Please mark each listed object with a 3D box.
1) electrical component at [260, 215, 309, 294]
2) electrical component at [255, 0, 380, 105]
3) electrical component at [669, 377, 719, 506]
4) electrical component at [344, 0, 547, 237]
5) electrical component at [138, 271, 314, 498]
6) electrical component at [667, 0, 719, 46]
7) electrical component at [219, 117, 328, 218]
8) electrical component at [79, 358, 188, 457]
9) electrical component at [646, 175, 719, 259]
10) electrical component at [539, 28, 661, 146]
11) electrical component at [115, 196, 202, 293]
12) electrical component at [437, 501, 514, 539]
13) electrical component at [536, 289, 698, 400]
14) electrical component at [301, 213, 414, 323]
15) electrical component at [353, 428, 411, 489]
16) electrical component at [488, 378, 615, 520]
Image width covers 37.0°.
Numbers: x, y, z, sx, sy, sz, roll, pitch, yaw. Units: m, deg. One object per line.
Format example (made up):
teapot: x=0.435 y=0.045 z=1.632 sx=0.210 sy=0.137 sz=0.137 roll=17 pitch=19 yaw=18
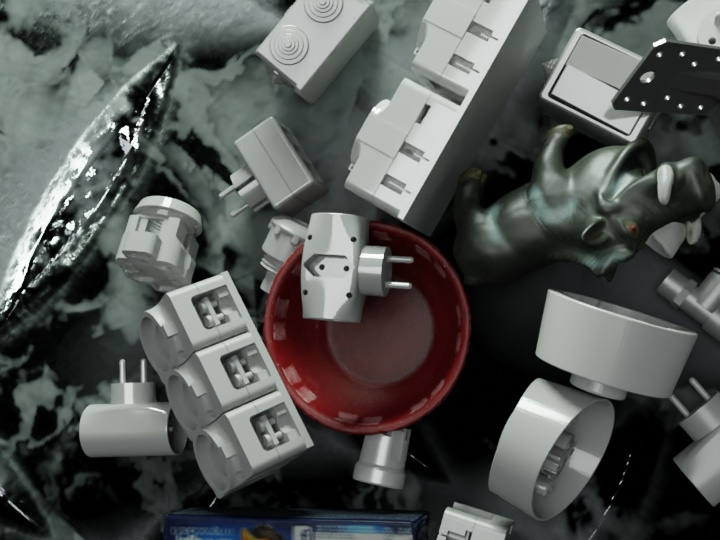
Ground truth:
electrical component: x=-0.059 y=-0.010 z=0.860 sx=0.048 sy=0.048 sz=0.062 roll=29 pitch=100 yaw=15
electrical component: x=-0.033 y=-0.182 z=0.841 sx=0.048 sy=0.100 sz=0.099 roll=40 pitch=95 yaw=1
electrical component: x=0.256 y=0.114 z=0.770 sx=0.077 sy=0.043 sz=0.079 roll=-41 pitch=77 yaw=7
electrical component: x=0.064 y=-0.126 z=0.808 sx=0.060 sy=0.105 sz=0.186 roll=30 pitch=93 yaw=15
electrical component: x=-0.110 y=0.091 z=0.831 sx=0.062 sy=0.089 sz=0.150 roll=-21 pitch=77 yaw=-32
electrical component: x=0.262 y=-0.165 z=0.775 sx=0.044 sy=0.079 sz=0.077 roll=-33 pitch=79 yaw=10
electrical component: x=-0.078 y=-0.072 z=0.868 sx=0.077 sy=0.047 sz=0.065 roll=-34 pitch=78 yaw=8
electrical component: x=-0.185 y=0.112 z=0.880 sx=0.077 sy=0.044 sz=0.079 roll=-4 pitch=84 yaw=14
electrical component: x=0.235 y=-0.046 z=0.792 sx=0.044 sy=0.044 sz=0.065 roll=43 pitch=91 yaw=14
electrical component: x=0.178 y=-0.135 z=0.803 sx=0.096 sy=0.061 sz=0.061 roll=30 pitch=93 yaw=15
electrical component: x=-0.161 y=-0.023 z=0.874 sx=0.058 sy=0.078 sz=0.057 roll=4 pitch=65 yaw=15
electrical component: x=0.082 y=0.226 z=0.800 sx=0.056 sy=0.050 sz=0.089 roll=16 pitch=89 yaw=15
electrical component: x=0.177 y=0.058 z=0.765 sx=0.108 sy=0.108 sz=0.060 roll=18 pitch=96 yaw=15
electrical component: x=0.000 y=0.000 z=0.786 sx=0.079 sy=0.043 sz=0.077 roll=3 pitch=86 yaw=14
electrical component: x=0.018 y=0.142 z=0.830 sx=0.040 sy=0.040 sz=0.046 roll=10 pitch=82 yaw=15
electrical component: x=0.136 y=0.128 z=0.774 sx=0.064 sy=0.099 sz=0.099 roll=23 pitch=91 yaw=21
